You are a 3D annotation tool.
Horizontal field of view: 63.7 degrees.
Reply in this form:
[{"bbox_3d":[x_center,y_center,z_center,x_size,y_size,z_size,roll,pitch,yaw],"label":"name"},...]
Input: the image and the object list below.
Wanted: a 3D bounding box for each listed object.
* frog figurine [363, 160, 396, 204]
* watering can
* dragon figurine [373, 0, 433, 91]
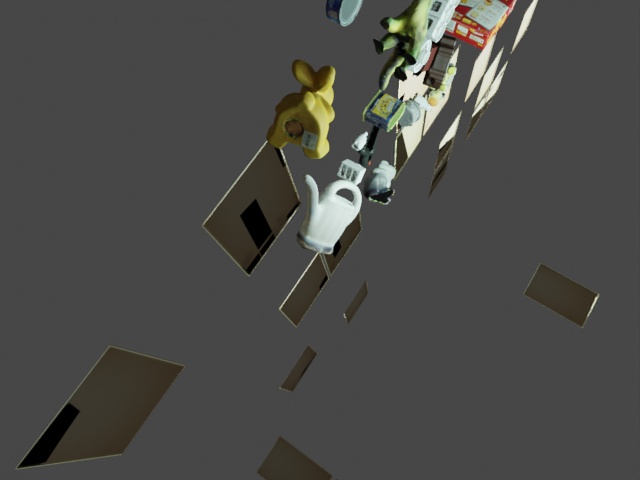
[{"bbox_3d":[0.209,-0.218,1.829,0.135,0.122,0.163,62,24,-62],"label":"frog figurine"},{"bbox_3d":[0.004,-0.072,1.424,0.347,0.105,0.223,9,112,-59],"label":"watering can"},{"bbox_3d":[0.236,-0.527,1.254,0.244,0.122,0.408,-54,-179,-6],"label":"dragon figurine"}]
